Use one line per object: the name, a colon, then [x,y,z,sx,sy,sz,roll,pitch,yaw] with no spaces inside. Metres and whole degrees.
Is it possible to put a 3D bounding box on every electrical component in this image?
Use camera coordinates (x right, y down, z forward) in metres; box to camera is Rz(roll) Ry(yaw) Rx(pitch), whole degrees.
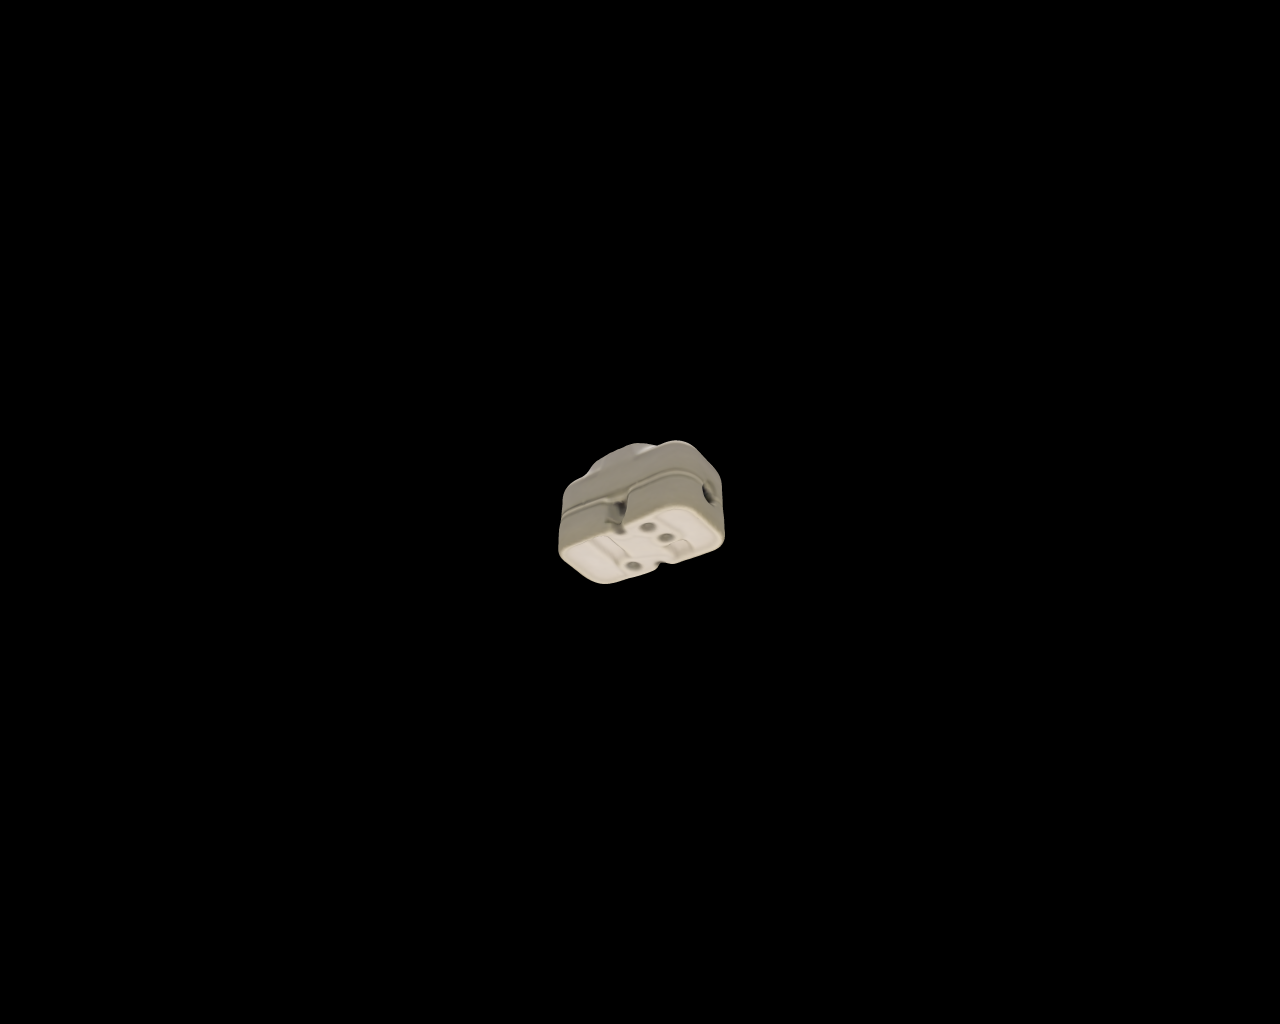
electrical component: [0.001,-0.003,0.650,0.095,0.059,0.053,-21,-40,26]
